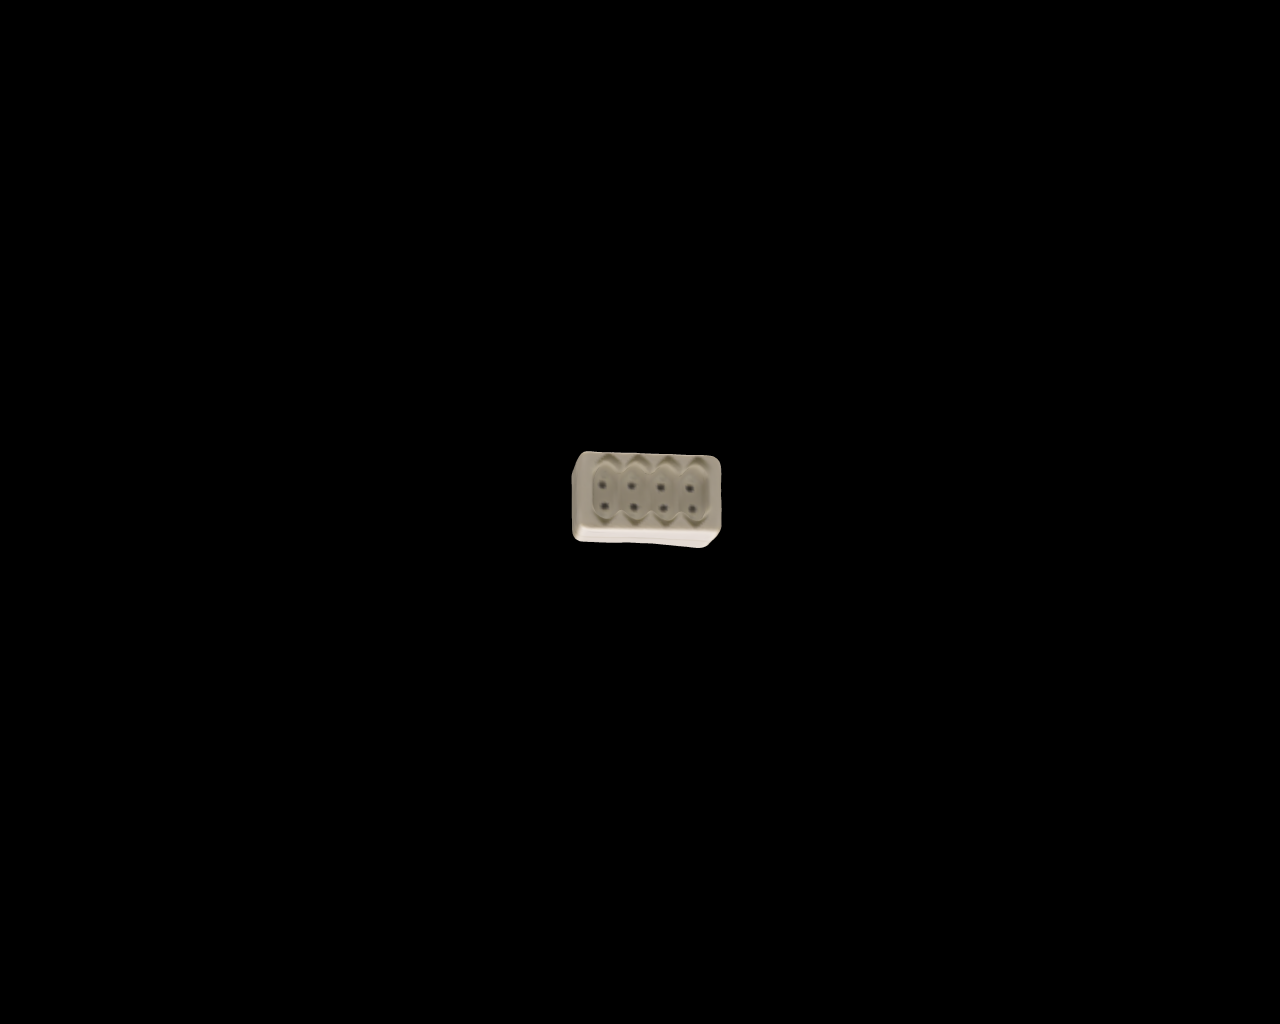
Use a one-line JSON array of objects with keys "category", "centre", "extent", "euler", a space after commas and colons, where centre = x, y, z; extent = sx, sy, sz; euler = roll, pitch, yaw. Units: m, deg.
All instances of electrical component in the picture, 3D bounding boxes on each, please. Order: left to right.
[{"category": "electrical component", "centre": [0.001, -0.003, 0.650], "extent": [0.083, 0.047, 0.075], "euler": [3, -15, -9]}]
